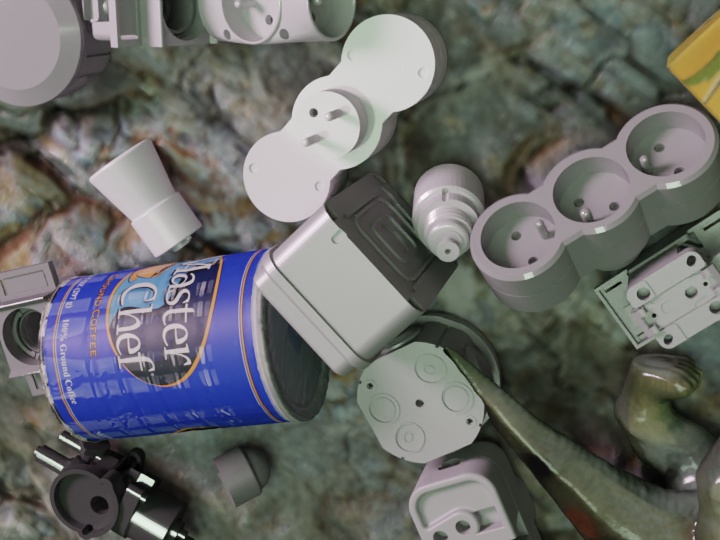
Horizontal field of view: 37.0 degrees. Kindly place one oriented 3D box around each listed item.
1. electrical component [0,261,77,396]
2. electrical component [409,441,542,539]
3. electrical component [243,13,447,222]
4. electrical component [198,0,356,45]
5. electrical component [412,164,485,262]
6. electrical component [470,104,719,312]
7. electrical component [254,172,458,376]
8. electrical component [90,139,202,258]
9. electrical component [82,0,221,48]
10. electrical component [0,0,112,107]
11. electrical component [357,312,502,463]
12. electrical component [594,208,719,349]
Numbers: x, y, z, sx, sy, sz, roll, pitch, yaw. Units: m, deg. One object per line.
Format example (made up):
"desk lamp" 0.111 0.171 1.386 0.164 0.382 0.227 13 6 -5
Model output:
"electrical component" -0.193 0.034 0.678 0.042 0.064 0.081 -11 101 19
"electrical component" 0.073 0.154 0.639 0.054 0.059 0.095 -21 98 19
"electrical component" -0.013 -0.081 0.591 0.052 0.074 0.138 44 111 1
"electrical component" -0.047 -0.163 0.578 0.077 0.044 0.079 8 110 34
"electrical component" 0.049 -0.028 0.590 0.040 0.078 0.040 2 119 4
"electrical component" 0.130 -0.024 0.574 0.138 0.073 0.052 -32 54 5
"electrical component" 0.000 0.000 0.588 0.057 0.113 0.078 -43 90 22
"electrical component" -0.127 -0.041 0.652 0.044 0.044 0.065 -31 100 21
"electrical component" -0.118 -0.187 0.597 0.063 0.079 0.121 11 109 35
"electrical component" -0.192 -0.139 0.638 0.080 0.051 0.080 4 106 14
"electrical component" 0.040 0.069 0.629 0.080 0.051 0.080 4 106 15
"electrical component" 0.169 0.008 0.571 0.081 0.064 0.042 -36 92 21
